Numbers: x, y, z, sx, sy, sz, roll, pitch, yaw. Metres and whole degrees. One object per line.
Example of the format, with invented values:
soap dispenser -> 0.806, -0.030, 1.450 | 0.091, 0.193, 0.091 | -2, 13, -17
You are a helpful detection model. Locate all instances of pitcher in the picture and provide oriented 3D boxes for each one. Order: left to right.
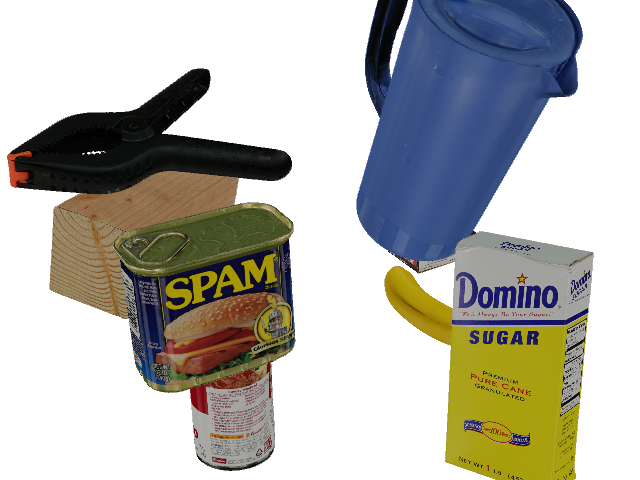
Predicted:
pitcher -> 0.103, -0.105, 0.892 | 0.145, 0.149, 0.243 | 11, -45, -9

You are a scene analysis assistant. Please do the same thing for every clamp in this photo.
clamp -> -0.138, -0.073, 0.842 | 0.209, 0.036, 0.165 | -21, 43, -30

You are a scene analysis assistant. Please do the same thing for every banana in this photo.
banana -> 0.116, 0.072, 1.121 | 0.069, 0.037, 0.198 | 4, 18, -38

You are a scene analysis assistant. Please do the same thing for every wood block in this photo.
wood block -> -0.169, -0.016, 1.058 | 0.090, 0.091, 0.205 | 19, 28, 16

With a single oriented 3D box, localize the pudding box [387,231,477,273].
pudding box -> 0.169, 0.004, 1.601 | 0.113, 0.039, 0.090 | -19, 29, -22

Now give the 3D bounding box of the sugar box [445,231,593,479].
sugar box -> 0.141, 0.088, 0.775 | 0.093, 0.176, 0.048 | 12, 21, 37

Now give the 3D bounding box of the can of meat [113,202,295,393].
can of meat -> -0.065, 0.033, 0.631 | 0.102, 0.084, 0.058 | -15, 29, -23

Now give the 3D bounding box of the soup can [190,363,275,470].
soup can -> -0.071, 0.124, 0.859 | 0.068, 0.102, 0.068 | -2, 23, 0
